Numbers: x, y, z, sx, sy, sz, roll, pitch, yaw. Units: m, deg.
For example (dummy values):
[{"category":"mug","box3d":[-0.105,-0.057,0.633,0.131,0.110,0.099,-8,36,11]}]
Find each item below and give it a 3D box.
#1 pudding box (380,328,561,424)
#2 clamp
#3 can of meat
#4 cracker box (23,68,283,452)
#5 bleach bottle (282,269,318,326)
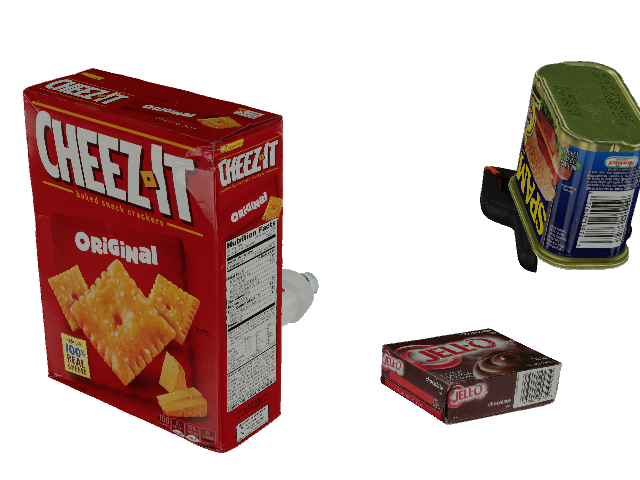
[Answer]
[{"category":"pudding box","box3d":[0.117,0.105,0.842,0.113,0.039,0.090,-3,16,-31]},{"category":"clamp","box3d":[0.222,-0.030,1.057,0.120,0.039,0.171,-7,34,-15]},{"category":"can of meat","box3d":[0.151,-0.046,0.626,0.057,0.084,0.102,0,36,-5]},{"category":"cracker box","box3d":[-0.108,0.012,0.689,0.164,0.214,0.072,18,30,31]},{"category":"bleach bottle","box3d":[-0.099,0.077,1.193,0.103,0.068,0.250,21,26,35]}]
